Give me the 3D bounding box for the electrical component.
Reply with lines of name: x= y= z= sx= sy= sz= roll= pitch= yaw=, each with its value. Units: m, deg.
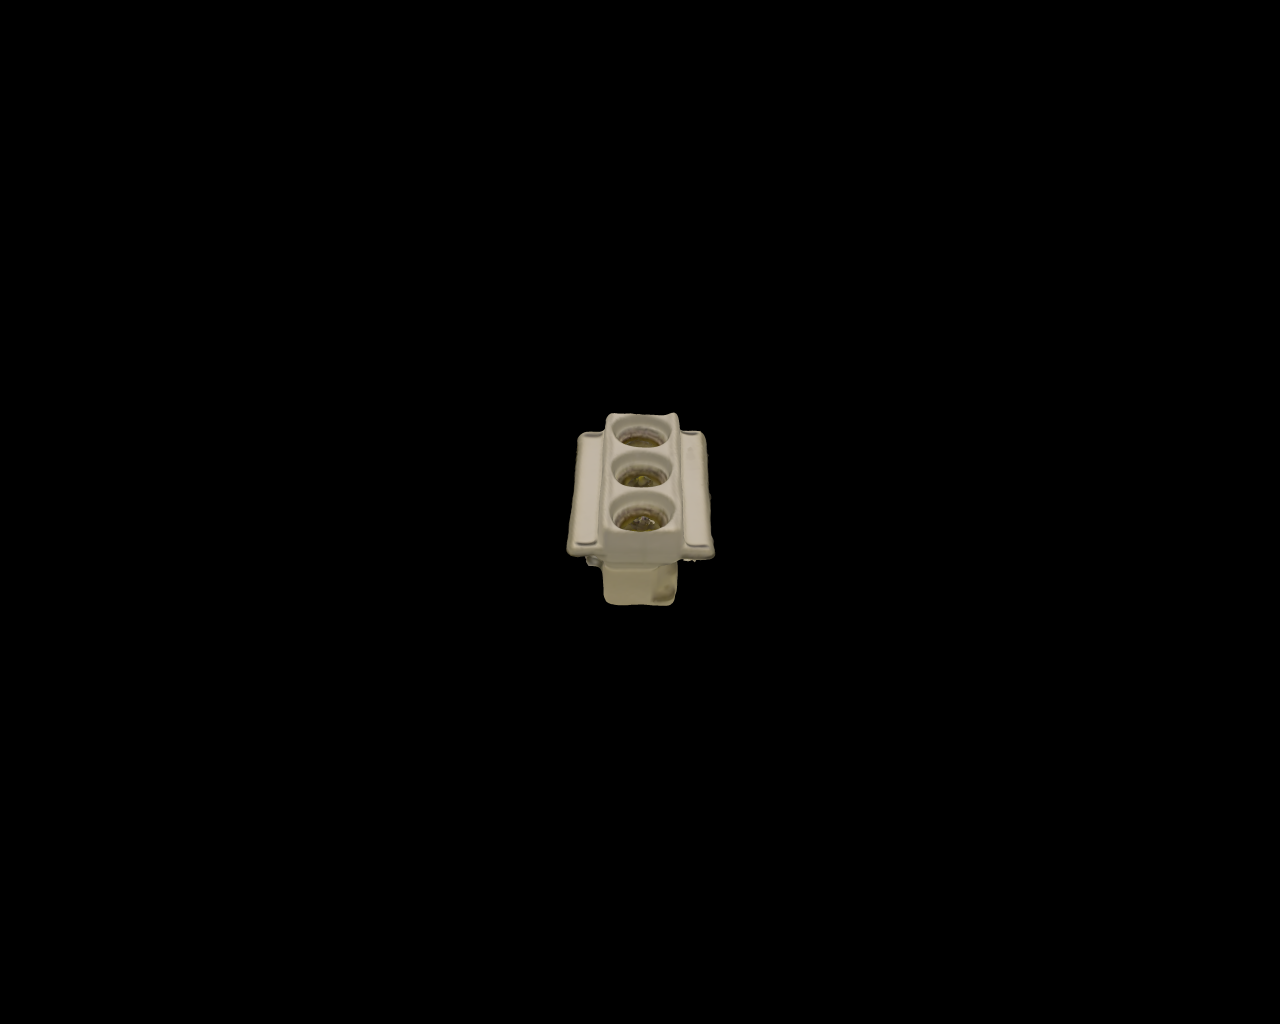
electrical component: x=0.001 y=-0.003 z=0.650 sx=0.079 sy=0.063 sz=0.121 roll=0 pitch=37 yaw=0
